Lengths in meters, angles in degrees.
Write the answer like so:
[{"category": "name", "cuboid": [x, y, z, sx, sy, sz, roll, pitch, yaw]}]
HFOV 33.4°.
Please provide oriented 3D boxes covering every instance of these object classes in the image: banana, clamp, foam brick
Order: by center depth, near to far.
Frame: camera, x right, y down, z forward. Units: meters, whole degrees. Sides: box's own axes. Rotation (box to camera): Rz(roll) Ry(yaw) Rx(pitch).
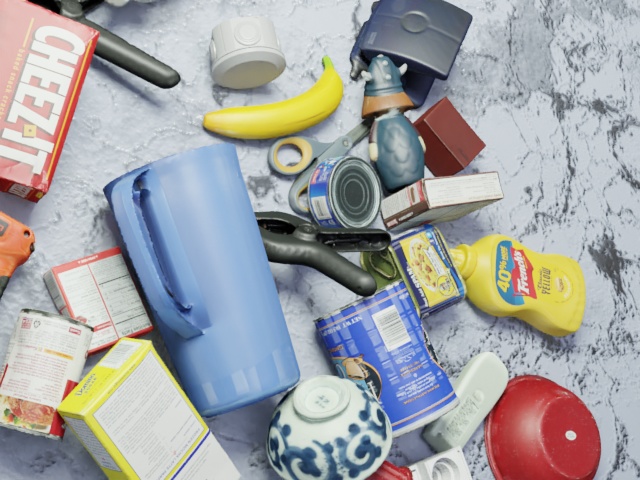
[{"category": "clamp", "cuboid": [-0.248, -0.230, 1.068, 0.209, 0.036, 0.164, 4, 58, -25]}, {"category": "clamp", "cuboid": [-0.007, 0.001, 1.099, 0.171, 0.039, 0.120, 21, 24, 12]}, {"category": "banana", "cuboid": [-0.036, -0.145, 1.170, 0.070, 0.037, 0.197, 35, 47, 28]}, {"category": "foam brick", "cuboid": [0.145, -0.118, 1.261, 0.078, 0.051, 0.052, 50, 56, -7]}]

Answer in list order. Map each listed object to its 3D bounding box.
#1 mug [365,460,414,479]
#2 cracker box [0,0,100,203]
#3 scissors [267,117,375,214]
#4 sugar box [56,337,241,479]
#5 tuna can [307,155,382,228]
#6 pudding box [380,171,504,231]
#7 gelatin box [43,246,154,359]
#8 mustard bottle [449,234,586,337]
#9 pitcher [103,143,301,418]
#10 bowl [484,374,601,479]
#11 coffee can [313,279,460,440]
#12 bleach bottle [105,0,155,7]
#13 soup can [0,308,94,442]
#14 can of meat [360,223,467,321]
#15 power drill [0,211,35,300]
[{"category": "mug", "cuboid": [0.025, 0.254, 1.044, 0.081, 0.093, 0.117, 32, 95, -12]}, {"category": "cracker box", "cuboid": [-0.324, -0.146, 0.948, 0.213, 0.072, 0.164, 19, 78, -21]}, {"category": "scissors", "cuboid": [0.009, -0.115, 1.198, 0.096, 0.016, 0.201, 42, 57, -17]}, {"category": "sugar box", "cuboid": [-0.148, 0.181, 0.945, 0.093, 0.048, 0.176, -49, 126, -34]}, {"category": "tuna can", "cuboid": [0.028, -0.049, 1.161, 0.085, 0.034, 0.086, 5, 83, -44]}, {"category": "pudding box", "cuboid": [0.137, -0.045, 1.207, 0.113, 0.090, 0.039, -10, 80, -33]}, {"category": "gelatin box", "cuboid": [-0.207, 0.059, 0.999, 0.073, 0.030, 0.089, -20, 85, -36]}, {"category": "mustard bottle", "cuboid": [0.221, 0.045, 1.246, 0.191, 0.058, 0.096, 18, 65, -24]}, {"category": "pitcher", "cuboid": [-0.110, 0.040, 1.002, 0.149, 0.145, 0.243, -18, 86, -25]}, {"category": "bowl", "cuboid": [0.266, 0.228, 1.211, 0.161, 0.055, 0.162, 11, 68, -28]}, {"category": "coffee can", "cuboid": [0.068, 0.125, 1.097, 0.102, 0.103, 0.140, -23, 86, -35]}, {"category": "bleach bottle", "cuboid": [-0.150, -0.318, 1.121, 0.102, 0.068, 0.250, 38, 49, -12]}, {"category": "soup can", "cuboid": [-0.241, 0.117, 0.923, 0.068, 0.069, 0.102, 20, 75, -24]}, {"category": "can of meat", "cuboid": [0.104, 0.039, 1.178, 0.083, 0.058, 0.102, -21, 85, -37]}, {"category": "power drill", "cuboid": [-0.341, 0.046, 0.907, 0.184, 0.057, 0.187, 32, 62, -23]}]
